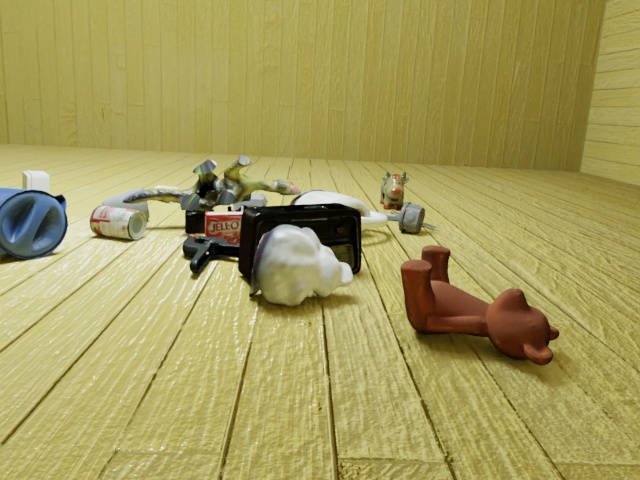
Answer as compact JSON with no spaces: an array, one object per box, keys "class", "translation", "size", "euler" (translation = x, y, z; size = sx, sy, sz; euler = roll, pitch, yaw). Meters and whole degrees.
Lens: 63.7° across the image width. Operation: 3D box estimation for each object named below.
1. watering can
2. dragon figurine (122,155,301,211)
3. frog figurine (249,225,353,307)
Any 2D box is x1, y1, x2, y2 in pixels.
[{"class":"watering can","translation":[0.004,-0.063,1.250],"size":[0.348,0.103,0.226],"euler":[-1,12,-39]},{"class":"dragon figurine","translation":[-0.254,-0.114,1.302],"size":[0.410,0.123,0.241],"euler":[-6,-9,9]},{"class":"frog figurine","translation":[-0.025,0.047,0.832],"size":[0.159,0.119,0.141],"euler":[13,47,5]}]
